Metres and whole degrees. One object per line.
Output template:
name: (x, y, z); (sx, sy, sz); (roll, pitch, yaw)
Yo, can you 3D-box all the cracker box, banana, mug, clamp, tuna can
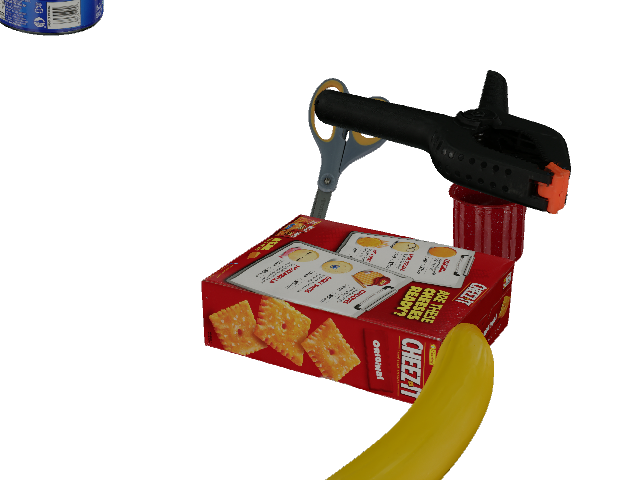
cracker box: (0.033, 0.054, 0.896); (0.214, 0.072, 0.163); (13, 27, 26)
banana: (0.047, 0.103, 0.574); (0.070, 0.037, 0.197); (19, 41, 39)
mug: (0.203, -0.025, 1.247); (0.093, 0.081, 0.117); (19, 33, 38)
clamp: (0.098, -0.073, 0.753); (0.164, 0.036, 0.210); (-8, 29, -17)
tuna can: (-0.207, -0.188, 0.811); (0.086, 0.034, 0.086); (5, 36, -4)

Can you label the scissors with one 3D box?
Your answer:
scissors: (0.027, -0.065, 1.060); (0.096, 0.202, 0.016); (-1, -13, 3)
